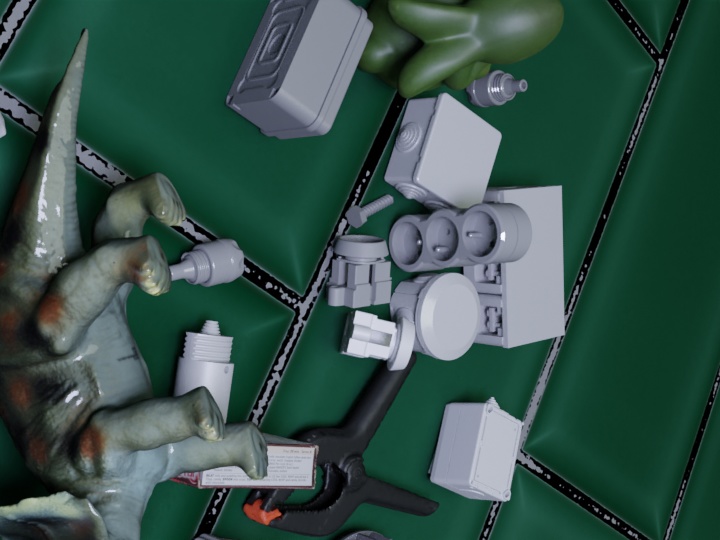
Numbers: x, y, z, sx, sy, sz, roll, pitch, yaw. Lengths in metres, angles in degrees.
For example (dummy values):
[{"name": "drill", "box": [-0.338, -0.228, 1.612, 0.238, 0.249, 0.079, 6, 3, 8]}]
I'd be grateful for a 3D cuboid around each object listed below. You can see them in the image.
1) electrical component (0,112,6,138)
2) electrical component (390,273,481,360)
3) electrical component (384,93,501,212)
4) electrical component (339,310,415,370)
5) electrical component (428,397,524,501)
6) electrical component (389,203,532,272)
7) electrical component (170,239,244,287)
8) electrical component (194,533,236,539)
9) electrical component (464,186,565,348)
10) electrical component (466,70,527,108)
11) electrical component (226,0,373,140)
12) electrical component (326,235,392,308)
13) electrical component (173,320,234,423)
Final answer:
[{"name": "electrical component", "box": [-0.259, -0.109, 0.694, 0.043, 0.043, 0.062, -31, 112, -37]}, {"name": "electrical component", "box": [0.070, 0.041, 0.998, 0.080, 0.051, 0.080, -4, 96, -42]}, {"name": "electrical component", "box": [0.076, -0.104, 0.994, 0.100, 0.048, 0.099, 28, 75, -40]}, {"name": "electrical component", "box": [0.016, 0.060, 0.939, 0.055, 0.066, 0.048, 14, 83, -8]}, {"name": "electrical component", "box": [0.112, 0.169, 1.044, 0.062, 0.061, 0.096, 31, 64, -38]}, {"name": "electrical component", "box": [0.099, -0.029, 0.960, 0.074, 0.138, 0.052, -4, 88, -42]}, {"name": "electrical component", "box": [-0.122, -0.003, 0.832, 0.061, 0.035, 0.035, -15, 103, -38]}, {"name": "electrical component", "box": [-0.090, 0.271, 0.832, 0.056, 0.109, 0.108, 22, 78, -44]}, {"name": "electrical component", "box": [0.148, -0.006, 1.058, 0.089, 0.062, 0.150, -8, 99, -42]}, {"name": "electrical component", "box": [0.133, -0.175, 1.032, 0.035, 0.061, 0.035, -4, 96, -42]}, {"name": "electrical component", "box": [-0.047, -0.165, 0.859, 0.057, 0.078, 0.113, 33, 72, -36]}, {"name": "electrical component", "box": [0.000, 0.000, 0.936, 0.066, 0.048, 0.055, -7, 105, -42]}, {"name": "electrical component", "box": [-0.120, 0.079, 0.833, 0.043, 0.043, 0.081, 10, 86, -42]}]
